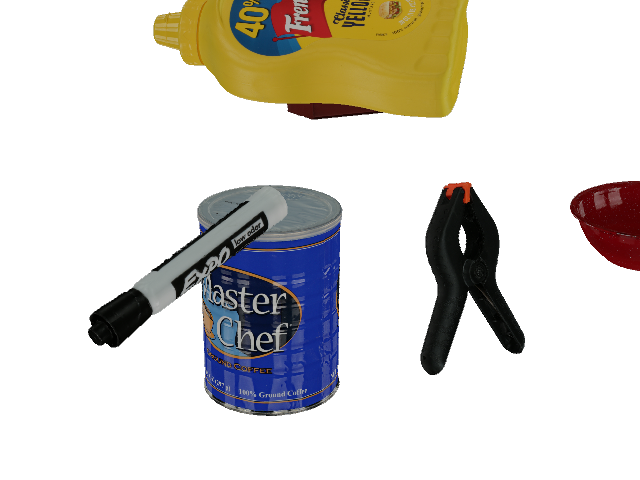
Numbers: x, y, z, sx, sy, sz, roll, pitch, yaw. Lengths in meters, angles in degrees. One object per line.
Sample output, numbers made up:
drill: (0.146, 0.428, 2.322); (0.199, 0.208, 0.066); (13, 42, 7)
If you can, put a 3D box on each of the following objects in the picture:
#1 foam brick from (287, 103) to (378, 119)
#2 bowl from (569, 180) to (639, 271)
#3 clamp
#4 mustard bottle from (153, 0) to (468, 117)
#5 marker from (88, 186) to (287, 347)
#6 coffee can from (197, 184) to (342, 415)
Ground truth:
foam brick: (0.015, -0.134, 0.904); (0.078, 0.051, 0.053); (-9, 19, -25)
bowl: (0.341, -0.011, 1.107); (0.162, 0.055, 0.162); (-3, 23, 1)
clamp: (0.124, 0.037, 0.958); (0.120, 0.171, 0.039); (-20, 7, -41)
mustard bottle: (-0.009, -0.122, 0.651); (0.192, 0.096, 0.058); (6, -41, 12)
marker: (-0.061, 0.011, 0.501); (0.020, 0.020, 0.120); (0, 31, 48)
coffee can: (-0.036, 0.041, 0.779); (0.103, 0.140, 0.103); (0, 21, 0)
